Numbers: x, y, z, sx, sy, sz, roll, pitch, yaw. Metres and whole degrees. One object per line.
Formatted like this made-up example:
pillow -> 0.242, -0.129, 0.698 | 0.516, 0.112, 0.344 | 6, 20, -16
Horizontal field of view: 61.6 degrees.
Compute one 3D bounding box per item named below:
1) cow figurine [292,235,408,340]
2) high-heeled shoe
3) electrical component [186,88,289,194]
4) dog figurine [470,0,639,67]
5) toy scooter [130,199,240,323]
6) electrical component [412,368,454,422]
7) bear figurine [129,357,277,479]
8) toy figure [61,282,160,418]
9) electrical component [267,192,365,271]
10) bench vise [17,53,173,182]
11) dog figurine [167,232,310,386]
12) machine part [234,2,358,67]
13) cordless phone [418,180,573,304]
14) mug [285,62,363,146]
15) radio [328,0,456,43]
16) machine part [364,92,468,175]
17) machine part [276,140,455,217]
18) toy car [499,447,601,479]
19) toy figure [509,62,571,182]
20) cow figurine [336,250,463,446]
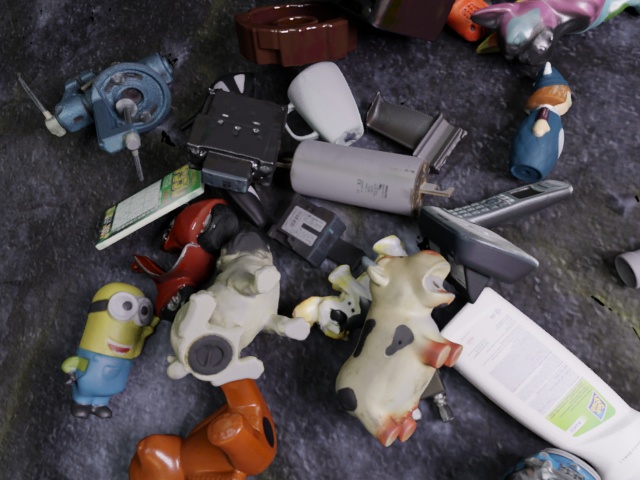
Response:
cow figurine -> 0.052, 0.076, 0.656 | 0.167, 0.068, 0.098 | -36, 71, 4
high-heeled shoe -> -0.102, -0.137, 0.777 | 0.145, 0.086, 0.249 | -34, 69, -8
electrical component -> -0.108, -0.126, 0.701 | 0.115, 0.058, 0.134 | 11, 61, -2
dog figurine -> 0.299, -0.322, 0.691 | 0.219, 0.108, 0.191 | -17, 68, 14
toy scooter -> -0.199, 0.017, 0.753 | 0.135, 0.075, 0.184 | 17, 77, 32
electrical component -> 0.101, 0.164, 0.619 | 0.078, 0.045, 0.102 | -18, 68, 13
bear figurine -> -0.156, 0.240, 0.637 | 0.196, 0.131, 0.120 | -17, 34, 8
toy figure -> -0.294, 0.146, 0.735 | 0.089, 0.082, 0.180 | 12, 78, 20
electrical component -> -0.001, -0.002, 0.709 | 0.119, 0.047, 0.075 | 35, 86, 26
bench vise -> -0.325, -0.200, 0.831 | 0.224, 0.128, 0.241 | -20, 47, -10
dog figurine -> -0.117, 0.075, 0.654 | 0.172, 0.121, 0.191 | -22, 22, -14
machine part -> -0.034, -0.294, 0.766 | 0.179, 0.056, 0.179 | -2, 33, 1
cordless phone -> 0.217, -0.016, 0.603 | 0.184, 0.147, 0.088 | -22, 109, -3
mug -> 0.004, -0.176, 0.749 | 0.109, 0.080, 0.107 | -32, 72, -1
radio -> 0.063, -0.356, 0.742 | 0.230, 0.131, 0.073 | 45, 127, 35
machine part -> 0.120, -0.146, 0.725 | 0.139, 0.039, 0.084 | 35, 90, 23
machine part -> 0.051, -0.082, 0.702 | 0.243, 0.079, 0.079 | 14, 77, 21
toy car -> 0.219, 0.255, 0.515 | 0.109, 0.161, 0.103 | 25, 36, 28
toy figure -> 0.274, -0.146, 0.662 | 0.058, 0.064, 0.154 | 26, 74, -11
cow figurine -> 0.080, 0.100, 0.569 | 0.127, 0.085, 0.194 | 31, 99, 29
